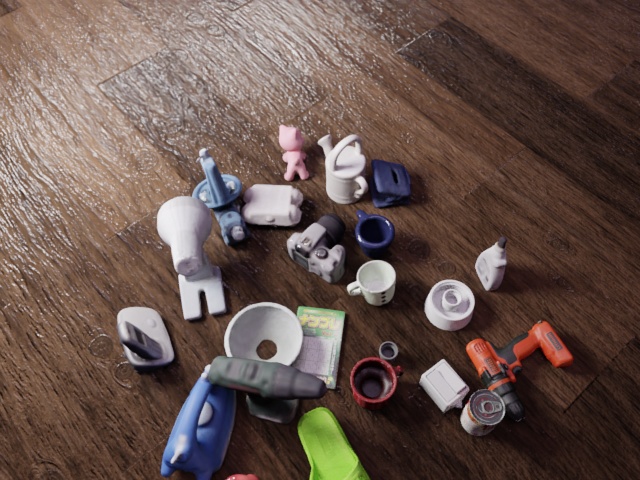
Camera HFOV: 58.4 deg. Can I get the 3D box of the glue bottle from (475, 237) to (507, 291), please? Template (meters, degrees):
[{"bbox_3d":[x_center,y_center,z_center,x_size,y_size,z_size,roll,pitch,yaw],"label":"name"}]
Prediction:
[{"bbox_3d":[0.386,0.043,1.264,0.037,0.173,0.078,-13,59,-6],"label":"glue bottle"}]

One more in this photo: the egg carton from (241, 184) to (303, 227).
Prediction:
[{"bbox_3d":[-0.118,-0.082,1.416,0.150,0.069,0.107,2,59,3],"label":"egg carton"}]

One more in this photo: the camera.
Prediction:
[{"bbox_3d":[0.012,0.005,1.341,0.143,0.101,0.137,32,65,19],"label":"camera"}]

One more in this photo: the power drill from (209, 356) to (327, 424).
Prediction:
[{"bbox_3d":[-0.094,0.289,1.109,0.229,0.208,0.075,11,60,8],"label":"power drill"}]

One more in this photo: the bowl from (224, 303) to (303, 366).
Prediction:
[{"bbox_3d":[-0.116,0.223,1.228,0.167,0.075,0.167,-1,59,1],"label":"bowl"}]

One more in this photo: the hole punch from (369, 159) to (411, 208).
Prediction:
[{"bbox_3d":[0.178,-0.148,1.434,0.101,0.091,0.108,-8,59,-3],"label":"hole punch"}]

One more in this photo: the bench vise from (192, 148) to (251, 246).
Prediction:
[{"bbox_3d":[-0.221,-0.104,1.345,0.122,0.220,0.207,-40,65,-20],"label":"bench vise"}]

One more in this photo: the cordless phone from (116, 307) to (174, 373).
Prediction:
[{"bbox_3d":[-0.380,0.188,1.193,0.094,0.185,0.147,-25,61,-13],"label":"cordless phone"}]

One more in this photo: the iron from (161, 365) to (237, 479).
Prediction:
[{"bbox_3d":[-0.233,0.335,1.125,0.118,0.141,0.258,9,60,8],"label":"iron"}]

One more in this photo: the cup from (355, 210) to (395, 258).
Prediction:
[{"bbox_3d":[0.120,-0.008,1.349,0.092,0.095,0.117,-29,62,-15],"label":"cup"}]

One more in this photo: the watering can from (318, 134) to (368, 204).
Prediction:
[{"bbox_3d":[0.057,-0.186,1.400,0.172,0.194,0.101,28,64,18],"label":"watering can"}]

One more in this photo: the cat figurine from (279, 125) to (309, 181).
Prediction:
[{"bbox_3d":[-0.069,-0.235,1.479,0.067,0.118,0.127,-9,59,-4],"label":"cat figurine"}]

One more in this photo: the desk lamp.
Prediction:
[{"bbox_3d":[-0.279,0.039,1.264,0.118,0.214,0.203,-13,59,-6],"label":"desk lamp"}]

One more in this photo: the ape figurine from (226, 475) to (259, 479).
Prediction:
[{"bbox_3d":[-0.146,0.471,1.069,0.076,0.092,0.077,-23,61,-11],"label":"ape figurine"}]
